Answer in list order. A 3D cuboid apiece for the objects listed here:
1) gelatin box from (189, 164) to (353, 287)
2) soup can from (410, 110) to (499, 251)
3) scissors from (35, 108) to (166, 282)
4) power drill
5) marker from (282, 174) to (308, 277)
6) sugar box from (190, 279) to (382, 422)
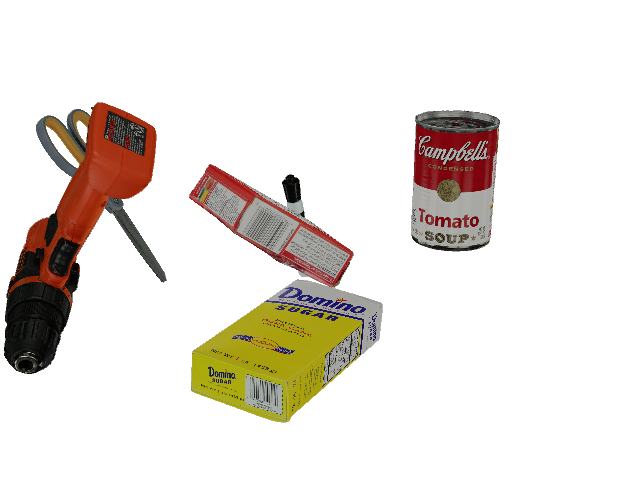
[{"bbox_3d":[-0.031,-0.009,0.688,0.089,0.030,0.073,30,3,-35],"label":"gelatin box"},{"bbox_3d":[0.108,-0.050,0.871,0.068,0.102,0.068,1,19,-1],"label":"soup can"},{"bbox_3d":[-0.212,-0.055,1.093,0.016,0.201,0.096,-27,26,27],"label":"scissors"},{"bbox_3d":[-0.200,-0.005,0.866,0.057,0.188,0.184,25,28,-23],"label":"power drill"},{"bbox_3d":[-0.024,-0.016,1.162,0.020,0.121,0.020,-8,28,4],"label":"marker"},{"bbox_3d":[-0.025,0.089,0.922,0.093,0.048,0.176,15,28,24],"label":"sugar box"}]
